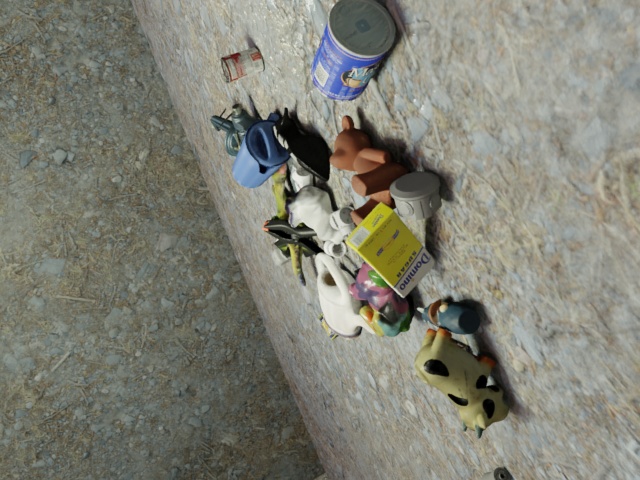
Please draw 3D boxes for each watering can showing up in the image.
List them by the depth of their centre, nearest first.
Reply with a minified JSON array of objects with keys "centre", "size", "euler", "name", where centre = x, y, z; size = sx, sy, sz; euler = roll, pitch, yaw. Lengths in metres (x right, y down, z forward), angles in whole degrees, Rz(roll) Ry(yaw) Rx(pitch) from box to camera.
[{"centre":[0.070,0.180,1.362],"size":[0.354,0.104,0.219],"euler":[-125,19,-47],"name":"watering can"}]

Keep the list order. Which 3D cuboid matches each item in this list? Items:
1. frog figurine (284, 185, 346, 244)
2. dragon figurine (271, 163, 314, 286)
[{"centre":[0.004,-0.066,1.306],"size":[0.160,0.125,0.134],"euler":[19,133,16],"name":"frog figurine"},{"centre":[-0.099,-0.062,1.619],"size":[0.248,0.122,0.400],"euler":[-107,10,-45],"name":"dragon figurine"}]
